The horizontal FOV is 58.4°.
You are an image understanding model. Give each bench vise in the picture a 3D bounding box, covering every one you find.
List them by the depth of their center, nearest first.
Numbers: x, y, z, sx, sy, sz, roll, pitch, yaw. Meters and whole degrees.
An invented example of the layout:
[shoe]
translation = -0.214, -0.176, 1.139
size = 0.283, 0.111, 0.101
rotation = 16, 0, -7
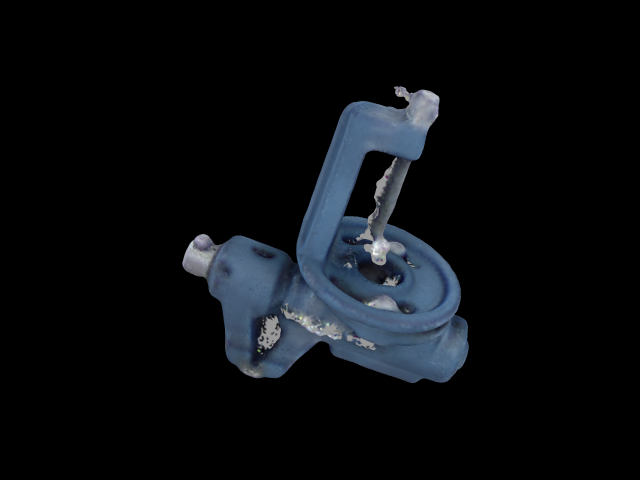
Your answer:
[bench vise]
translation = 0.005, 0.008, 0.390
size = 0.207, 0.220, 0.121
rotation = -4, 31, -6
